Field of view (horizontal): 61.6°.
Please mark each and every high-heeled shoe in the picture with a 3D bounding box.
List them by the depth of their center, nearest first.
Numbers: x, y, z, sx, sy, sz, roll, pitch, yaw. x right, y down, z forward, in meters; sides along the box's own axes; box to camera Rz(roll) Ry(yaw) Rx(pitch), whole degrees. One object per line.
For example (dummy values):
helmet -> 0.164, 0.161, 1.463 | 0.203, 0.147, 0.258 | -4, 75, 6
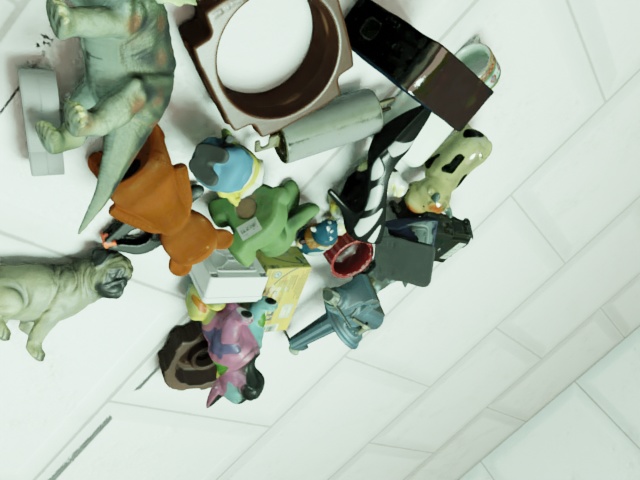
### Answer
high-heeled shoe -> 0.126, -0.100, 0.900 | 0.249, 0.086, 0.145 | -41, 116, 18

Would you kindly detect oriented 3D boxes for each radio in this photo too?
radio -> 0.121, -0.249, 0.744 | 0.131, 0.230, 0.073 | 23, 112, -39

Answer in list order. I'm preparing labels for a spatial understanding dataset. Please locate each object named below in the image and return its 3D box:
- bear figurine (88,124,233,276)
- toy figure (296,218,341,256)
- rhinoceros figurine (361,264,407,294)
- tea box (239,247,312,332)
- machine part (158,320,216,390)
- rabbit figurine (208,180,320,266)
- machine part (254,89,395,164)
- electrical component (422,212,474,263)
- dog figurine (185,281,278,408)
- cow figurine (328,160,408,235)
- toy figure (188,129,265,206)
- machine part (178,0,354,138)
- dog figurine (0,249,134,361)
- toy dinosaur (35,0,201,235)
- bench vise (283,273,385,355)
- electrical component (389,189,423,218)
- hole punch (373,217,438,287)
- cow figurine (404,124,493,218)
bear figurine -> -0.219, -0.050, 0.771 | 0.120, 0.132, 0.195 | -35, 140, -1
toy figure -> -0.001, -0.005, 0.958 | 0.058, 0.154, 0.064 | 47, 73, -6
rhinoceros figurine -> 0.163, 0.067, 1.178 | 0.190, 0.073, 0.112 | -28, 137, -8
tea box -> -0.093, 0.097, 1.038 | 0.098, 0.068, 0.169 | 0, 126, -34
machine part -> -0.231, 0.225, 1.074 | 0.179, 0.056, 0.179 | -19, 134, -20
rabbit figurine -> -0.088, -0.033, 0.912 | 0.159, 0.121, 0.170 | -41, 159, -2
machine part -> 0.010, -0.179, 0.846 | 0.243, 0.079, 0.079 | -22, 137, -16
electrical component -> 0.228, -0.007, 1.106 | 0.134, 0.058, 0.115 | 10, 146, -24
dog figurine -> -0.173, 0.190, 0.969 | 0.108, 0.192, 0.219 | -25, 138, -62
cow figurine -> 0.071, -0.083, 0.982 | 0.167, 0.068, 0.098 | -40, 133, 0
toy figure -> -0.132, -0.107, 0.761 | 0.082, 0.089, 0.180 | -35, 174, 10
machine part -> -0.068, -0.257, 0.716 | 0.201, 0.087, 0.200 | -30, 138, -5
dog figurine -> -0.395, 0.056, 0.793 | 0.190, 0.121, 0.172 | -44, 143, -12
toy dinosaur -> -0.222, -0.204, 0.611 | 0.192, 0.131, 0.404 | -27, 145, -40
bench vise -> 0.024, 0.169, 1.099 | 0.241, 0.129, 0.223 | -32, 159, 16
electrical component -> 0.193, -0.065, 1.097 | 0.078, 0.045, 0.102 | -40, 139, 2
hole punch -> 0.165, 0.015, 1.019 | 0.142, 0.116, 0.092 | 87, 21, -44
cow figurine -> 0.239, -0.125, 1.008 | 0.195, 0.127, 0.085 | -44, 128, 7
